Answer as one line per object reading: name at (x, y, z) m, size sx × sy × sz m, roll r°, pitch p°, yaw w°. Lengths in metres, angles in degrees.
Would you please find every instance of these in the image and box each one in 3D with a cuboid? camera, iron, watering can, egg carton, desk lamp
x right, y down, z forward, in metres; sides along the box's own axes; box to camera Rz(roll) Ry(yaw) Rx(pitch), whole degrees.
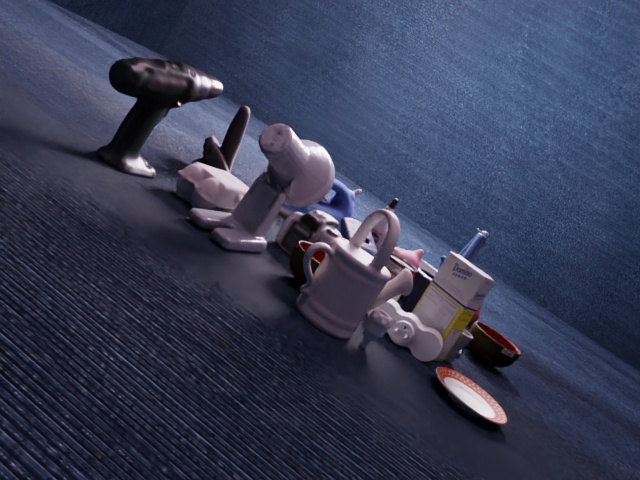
camera at (0.010, 0.004, 1.123) m, size 0.142 × 0.101 × 0.137 m, roll 38°, pitch 12°, yaw 25°
iron at (-0.008, -0.105, 1.428) m, size 0.259 × 0.141 × 0.118 m, roll 22°, pitch 15°, yaw -42°
watering can at (0.060, 0.043, 0.854) m, size 0.174 × 0.194 × 0.100 m, roll 20°, pitch 16°, yaw -47°
egg carton at (-0.187, -0.085, 1.047) m, size 0.107 × 0.069 × 0.151 m, roll 38°, pitch 13°, yaw 26°
desk lamp at (-0.083, -0.089, 0.975) m, size 0.117 × 0.213 × 0.204 m, roll 37°, pitch 12°, yaw 21°

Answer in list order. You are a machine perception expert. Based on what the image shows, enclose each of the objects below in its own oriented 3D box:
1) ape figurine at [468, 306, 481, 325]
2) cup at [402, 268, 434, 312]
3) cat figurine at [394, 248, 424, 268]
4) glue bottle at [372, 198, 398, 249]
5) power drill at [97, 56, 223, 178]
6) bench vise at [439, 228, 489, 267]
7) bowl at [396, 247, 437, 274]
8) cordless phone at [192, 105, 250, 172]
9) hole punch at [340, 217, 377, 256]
ape figurine at (0.385, 0.165, 1.472) m, size 0.078 × 0.092 × 0.076 m, roll 24°, pitch 14°, yaw -36°
cup at (0.228, 0.127, 1.205) m, size 0.117 × 0.095 × 0.092 m, roll 33°, pitch 11°, yaw 2°
cat figurine at (0.205, 0.077, 1.296) m, size 0.127 × 0.117 × 0.067 m, roll 38°, pitch 12°, yaw 25°
glue bottle at (0.148, -0.033, 1.466) m, size 0.078 × 0.173 × 0.037 m, roll 30°, pitch 12°, yaw -14°
power drill at (-0.283, -0.216, 0.988) m, size 0.075 × 0.208 × 0.230 m, roll 37°, pitch 12°, yaw 20°
bench vise at (0.389, 0.074, 1.542) m, size 0.121 × 0.219 × 0.207 m, roll 32°, pitch 11°, yaw 1°
bowl at (0.233, 0.091, 1.423) m, size 0.167 × 0.074 × 0.167 m, roll 31°, pitch 11°, yaw -7°
cordless phone at (-0.199, -0.210, 1.248) m, size 0.094 × 0.185 × 0.147 m, roll 27°, pitch 12°, yaw -25°
hole punch at (0.086, 0.013, 1.314) m, size 0.109 × 0.091 × 0.100 m, roll 22°, pitch 15°, yaw -42°
